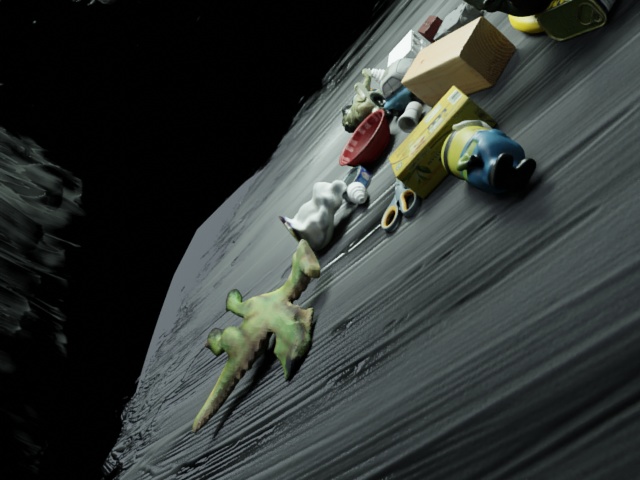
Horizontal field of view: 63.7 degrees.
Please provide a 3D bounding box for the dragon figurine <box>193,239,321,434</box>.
[{"bbox_3d":[-0.106,0.192,0.966,0.242,0.121,0.415,-3,62,58],"label":"dragon figurine"}]

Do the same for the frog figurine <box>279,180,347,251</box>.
[{"bbox_3d":[0.003,-0.057,1.125,0.160,0.122,0.137,-37,3,-3],"label":"frog figurine"}]
